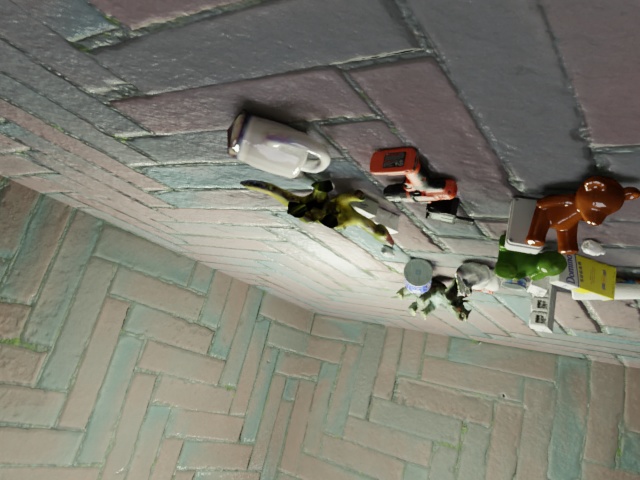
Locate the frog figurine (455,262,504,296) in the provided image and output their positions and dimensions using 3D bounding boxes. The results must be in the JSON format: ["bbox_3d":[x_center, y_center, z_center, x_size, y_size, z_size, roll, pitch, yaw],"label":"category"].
[{"bbox_3d":[0.539,0.120,1.716,0.160,0.125,0.135,-21,155,-7],"label":"frog figurine"}]

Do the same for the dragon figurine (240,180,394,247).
[{"bbox_3d":[0.004,-0.069,1.367,0.411,0.123,0.239,19,167,15],"label":"dragon figurine"}]

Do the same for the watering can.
[{"bbox_3d":[-0.099,-0.193,1.141,0.224,0.104,0.346,19,174,-11],"label":"watering can"}]
